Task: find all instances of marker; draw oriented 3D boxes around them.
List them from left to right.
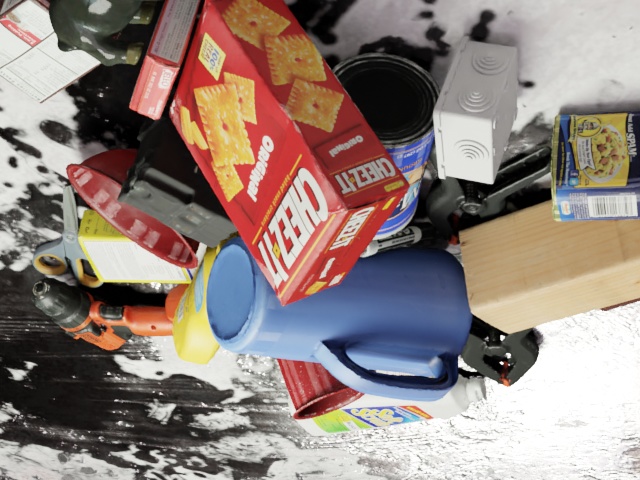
[{"bbox_3d":[0.074,-0.002,1.027,0.020,0.020,0.120,-22,174,38],"label":"marker"}]

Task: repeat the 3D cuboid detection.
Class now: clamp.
[{"bbox_3d":[0.138,-0.050,1.024,0.120,0.039,0.172,18,146,-7],"label":"clamp"},{"bbox_3d":[0.196,0.114,1.258,0.165,0.036,0.210,1,146,12],"label":"clamp"}]

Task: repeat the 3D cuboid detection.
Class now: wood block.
[{"bbox_3d":[0.247,0.013,1.013,0.206,0.091,0.090,-20,151,30],"label":"wood block"}]

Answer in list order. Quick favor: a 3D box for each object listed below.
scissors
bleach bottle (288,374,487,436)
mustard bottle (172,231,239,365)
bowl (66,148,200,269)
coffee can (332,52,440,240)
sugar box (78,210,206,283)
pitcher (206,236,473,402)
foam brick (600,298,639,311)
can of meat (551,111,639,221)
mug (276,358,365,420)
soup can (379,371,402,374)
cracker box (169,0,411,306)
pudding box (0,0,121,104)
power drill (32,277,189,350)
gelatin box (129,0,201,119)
[{"bbox_3d":[-0.301,-0.004,1.221,0.096,0.016,0.202,3,146,9],"label":"scissors"},{"bbox_3d":[0.092,0.205,1.402,0.251,0.068,0.102,-10,142,23],"label":"bleach bottle"},{"bbox_3d":[-0.103,0.047,1.099,0.058,0.096,0.192,16,144,-12],"label":"mustard bottle"},{"bbox_3d":[-0.173,-0.041,1.065,0.162,0.055,0.162,32,162,12],"label":"bowl"},{"bbox_3d":[0.046,-0.080,0.941,0.103,0.102,0.140,9,147,0],"label":"coffee can"},{"bbox_3d":[-0.169,0.008,1.181,0.176,0.048,0.093,-1,146,8],"label":"sugar box"},{"bbox_3d":[0.021,0.069,1.021,0.242,0.145,0.149,7,-179,-33],"label":"pitcher"},{"bbox_3d":[0.292,0.030,1.095,0.078,0.051,0.053,33,140,-32],"label":"foam brick"},{"bbox_3d":[0.245,-0.064,0.920,0.084,0.102,0.057,-1,146,19],"label":"can of meat"},{"bbox_3d":[0.009,0.149,1.232,0.117,0.081,0.093,-14,159,-20],"label":"mug"},{"bbox_3d":[0.104,0.157,1.319,0.102,0.068,0.068,4,147,9],"label":"soup can"},{"bbox_3d":[-0.037,-0.076,0.878,0.072,0.214,0.164,-21,160,-30],"label":"cracker box"},{"bbox_3d":[-0.243,-0.175,0.928,0.114,0.039,0.090,-20,137,39],"label":"pudding box"},{"bbox_3d":[-0.229,0.085,1.282,0.188,0.057,0.184,-2,159,19],"label":"power drill"},{"bbox_3d":[-0.127,-0.156,0.880,0.030,0.089,0.073,19,146,-12],"label":"gelatin box"}]
